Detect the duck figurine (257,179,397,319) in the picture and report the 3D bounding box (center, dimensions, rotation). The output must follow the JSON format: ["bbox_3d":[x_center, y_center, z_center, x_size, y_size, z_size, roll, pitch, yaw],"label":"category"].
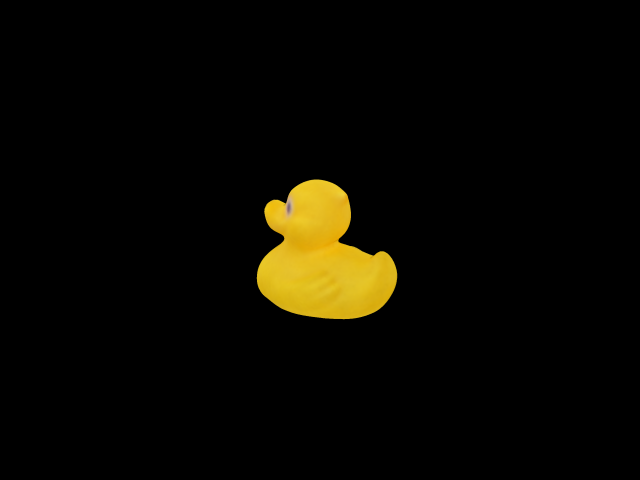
[{"bbox_3d":[0.004,0.001,0.400,0.104,0.086,0.078,12,27,25],"label":"duck figurine"}]
